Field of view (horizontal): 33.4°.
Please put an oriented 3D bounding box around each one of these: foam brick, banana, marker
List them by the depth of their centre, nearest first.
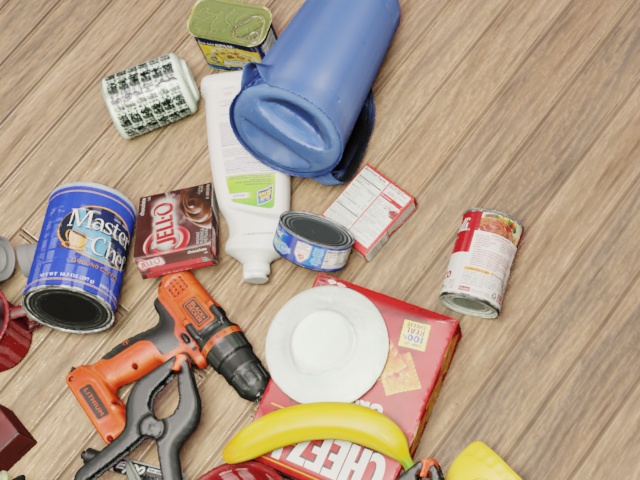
[{"bbox_3d":[0.001,0.193,1.049,0.198,0.037,0.069,3,71,11],"label":"banana"},{"bbox_3d":[-0.203,0.246,1.152,0.121,0.020,0.020,12,71,15],"label":"marker"},{"bbox_3d":[-0.363,0.227,1.173,0.078,0.053,0.051,-44,68,-9],"label":"foam brick"}]

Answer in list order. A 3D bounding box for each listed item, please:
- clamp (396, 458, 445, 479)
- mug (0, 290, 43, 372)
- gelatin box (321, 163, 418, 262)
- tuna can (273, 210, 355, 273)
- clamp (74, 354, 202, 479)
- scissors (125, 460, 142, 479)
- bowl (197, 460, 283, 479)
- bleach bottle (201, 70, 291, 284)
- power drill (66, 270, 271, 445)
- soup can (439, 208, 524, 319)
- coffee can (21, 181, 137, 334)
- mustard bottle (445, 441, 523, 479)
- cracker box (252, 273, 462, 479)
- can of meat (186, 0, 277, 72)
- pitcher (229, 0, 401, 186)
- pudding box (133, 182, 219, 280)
[{"bbox_3d":[0.084,0.311,0.997,0.165,0.036,0.210,22,87,17],"label":"clamp"},{"bbox_3d":[-0.368,0.098,1.209,0.117,0.081,0.093,-18,66,3],"label":"mug"},{"bbox_3d":[0.055,-0.031,1.209,0.073,0.030,0.089,38,82,23],"label":"gelatin box"},{"bbox_3d":[-0.008,0.001,1.159,0.086,0.086,0.034,26,113,19],"label":"tuna can"},{"bbox_3d":[-0.181,0.199,1.099,0.120,0.039,0.171,11,71,1],"label":"clamp"},{"bbox_3d":[-0.175,0.336,1.106,0.096,0.016,0.202,-42,71,-3],"label":"scissors"},{"bbox_3d":[-0.081,0.304,1.060,0.162,0.055,0.162,-19,48,23],"label":"bowl"},{"bbox_3d":[-0.085,-0.071,1.235,0.102,0.068,0.251,-5,70,7],"label":"bleach bottle"},{"bbox_3d":[-0.167,0.147,1.167,0.187,0.057,0.184,-37,64,-8],"label":"power drill"},{"bbox_3d":[0.173,0.026,1.144,0.068,0.068,0.102,14,73,16],"label":"soup can"},{"bbox_3d":[-0.268,0.020,1.195,0.103,0.103,0.140,-1,56,10],"label":"coffee can"},{"bbox_3d":[0.122,0.296,1.050,0.191,0.058,0.096,-43,69,-7],"label":"mustard bottle"},{"bbox_3d":[0.034,0.159,1.114,0.164,0.072,0.213,19,74,18],"label":"cracker box"},{"bbox_3d":[-0.100,-0.243,1.293,0.102,0.084,0.057,13,71,15],"label":"can of meat"},{"bbox_3d":[0.009,-0.190,1.212,0.145,0.149,0.242,23,55,6],"label":"pitcher"},{"bbox_3d":[-0.162,-0.011,1.215,0.090,0.039,0.113,-11,39,5],"label":"pudding box"}]
